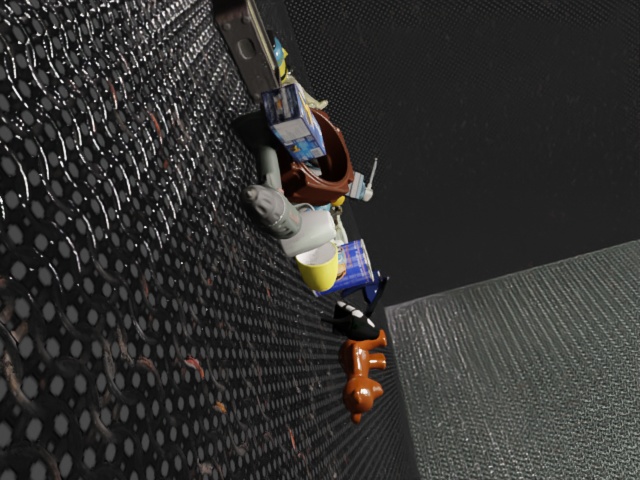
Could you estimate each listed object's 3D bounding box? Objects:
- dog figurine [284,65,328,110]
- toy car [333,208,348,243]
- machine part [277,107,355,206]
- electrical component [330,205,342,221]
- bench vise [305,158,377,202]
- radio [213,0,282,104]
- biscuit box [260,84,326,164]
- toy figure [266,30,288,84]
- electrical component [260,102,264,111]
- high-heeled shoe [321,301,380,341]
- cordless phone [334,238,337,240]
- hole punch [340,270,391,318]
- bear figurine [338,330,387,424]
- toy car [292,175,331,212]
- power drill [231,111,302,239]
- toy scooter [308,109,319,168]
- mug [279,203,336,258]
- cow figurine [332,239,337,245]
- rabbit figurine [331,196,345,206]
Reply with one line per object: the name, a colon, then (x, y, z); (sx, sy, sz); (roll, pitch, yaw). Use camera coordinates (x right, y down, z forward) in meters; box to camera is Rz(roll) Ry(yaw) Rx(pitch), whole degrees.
dog figurine: (-0.100, -0.389, 1.460); (0.190, 0.121, 0.172); (46, 34, 5)
toy car: (0.034, -0.046, 1.670); (0.056, 0.074, 0.201); (-91, 163, -76)
machine part: (-0.028, -0.179, 1.117); (0.201, 0.087, 0.201); (4, 66, -48)
electrical component: (0.019, -0.080, 1.569); (0.078, 0.102, 0.045); (53, -24, 40)
bench vise: (0.014, -0.146, 1.389); (0.241, 0.224, 0.128); (-178, -90, -70)
radio: (-0.147, -0.407, 1.119); (0.229, 0.073, 0.131); (64, 12, -49)
biscuit box: (-0.040, -0.193, 0.923); (0.202, 0.059, 0.063); (38, 39, -76)
toy figure: (-0.127, -0.447, 1.339); (0.180, 0.082, 0.089); (72, 22, -86)
electrical component: (-0.095, -0.270, 1.274); (0.115, 0.058, 0.134); (-95, 167, -47)
high-heeled shoe: (0.095, 0.202, 1.290); (0.248, 0.145, 0.086); (16, 85, -71)
cordless phone: (0.035, 0.008, 1.555); (0.147, 0.089, 0.184); (-83, 151, -71)
hole punch: (0.110, 0.121, 1.322); (0.092, 0.116, 0.142); (31, -8, 8)
bear figurine: (0.107, 0.315, 1.244); (0.196, 0.132, 0.120); (-106, -169, -58)
toy car: (-0.035, -0.088, 1.212); (0.102, 0.109, 0.162); (41, 41, -28)
power drill: (-0.089, -0.108, 0.889); (0.231, 0.086, 0.207); (54, 17, -67)
toy scooter: (-0.017, -0.260, 1.291); (0.183, 0.075, 0.135); (63, 16, -7)
mug: (-0.025, -0.026, 1.070); (0.080, 0.107, 0.110); (67, 12, -50)
cow figurine: (-0.001, -0.004, 1.330); (0.098, 0.068, 0.167); (-90, 157, -44)
rabbit figurine: (0.015, -0.175, 1.552); (0.162, 0.122, 0.173); (37, 21, -52)
